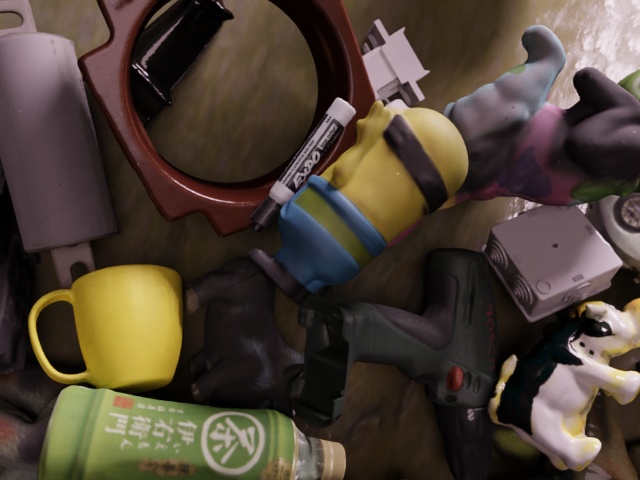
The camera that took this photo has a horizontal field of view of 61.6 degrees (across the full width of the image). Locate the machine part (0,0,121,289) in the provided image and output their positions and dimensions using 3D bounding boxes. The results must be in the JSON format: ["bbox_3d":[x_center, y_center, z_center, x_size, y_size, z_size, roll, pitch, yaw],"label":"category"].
[{"bbox_3d":[-0.227,-0.078,0.452,0.079,0.079,0.243,-12,94,-6],"label":"machine part"}]

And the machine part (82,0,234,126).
[{"bbox_3d":[-0.139,-0.167,0.476,0.139,0.039,0.084,-43,92,-1],"label":"machine part"}]

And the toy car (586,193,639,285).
[{"bbox_3d":[0.316,0.033,0.496,0.056,0.073,0.202,-35,73,8],"label":"toy car"}]

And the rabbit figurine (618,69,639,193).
[{"bbox_3d":[0.357,-0.115,0.502,0.159,0.121,0.170,21,105,13],"label":"rabbit figurine"}]

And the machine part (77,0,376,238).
[{"bbox_3d":[-0.069,-0.121,0.439,0.201,0.087,0.200,-27,113,-8],"label":"machine part"}]

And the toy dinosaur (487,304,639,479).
[{"bbox_3d":[0.260,0.253,0.522,0.199,0.105,0.471,1,83,-3],"label":"toy dinosaur"}]

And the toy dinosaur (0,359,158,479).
[{"bbox_3d":[-0.177,0.199,0.464,0.192,0.131,0.404,-35,89,-21],"label":"toy dinosaur"}]

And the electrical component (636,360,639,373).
[{"bbox_3d":[0.366,0.136,0.538,0.048,0.075,0.119,-27,101,-5],"label":"electrical component"}]

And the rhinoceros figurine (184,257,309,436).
[{"bbox_3d":[-0.065,0.110,0.492,0.112,0.073,0.190,-12,94,-16],"label":"rhinoceros figurine"}]

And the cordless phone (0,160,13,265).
[{"bbox_3d":[-0.346,-0.026,0.411,0.184,0.147,0.088,-14,140,-6],"label":"cordless phone"}]

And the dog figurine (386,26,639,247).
[{"bbox_3d":[0.149,-0.059,0.478,0.219,0.108,0.192,-44,77,3],"label":"dog figurine"}]

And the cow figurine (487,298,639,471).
[{"bbox_3d":[0.225,0.109,0.476,0.098,0.068,0.167,33,81,17],"label":"cow figurine"}]

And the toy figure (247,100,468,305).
[{"bbox_3d":[0.032,-0.025,0.409,0.089,0.082,0.180,43,86,-1],"label":"toy figure"}]

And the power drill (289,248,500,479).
[{"bbox_3d":[0.081,0.119,0.477,0.207,0.086,0.232,5,88,-24],"label":"power drill"}]

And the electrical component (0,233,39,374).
[{"bbox_3d":[-0.302,0.065,0.434,0.115,0.058,0.134,-3,59,-4],"label":"electrical component"}]
